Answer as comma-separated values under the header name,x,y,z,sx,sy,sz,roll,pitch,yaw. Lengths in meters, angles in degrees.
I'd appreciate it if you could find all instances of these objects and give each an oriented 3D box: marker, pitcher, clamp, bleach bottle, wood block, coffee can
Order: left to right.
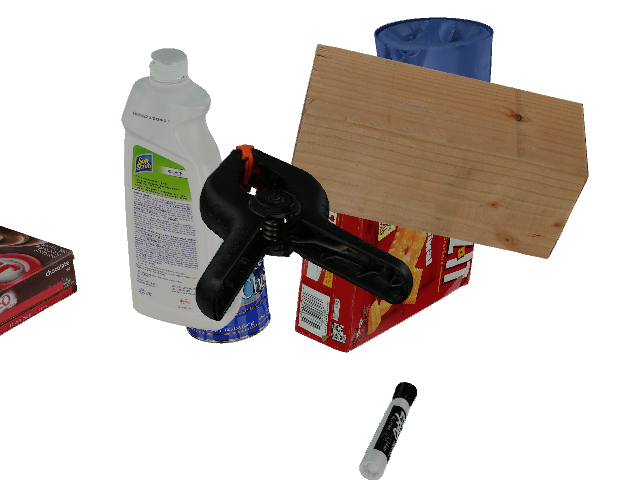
name,x,y,z,sx,sy,sz,roll,pitch,yaw
bleach bottle,-0.121,-0.044,0.934,0.103,0.251,0.068,11,33,12
coffee can,-0.116,0.034,1.249,0.103,0.140,0.103,-4,25,2
clamp,-0.035,-0.006,0.626,0.120,0.039,0.172,-4,29,-27
marker,0.056,0.150,0.858,0.020,0.020,0.121,0,24,20
wood block,0.085,-0.067,0.803,0.206,0.090,0.090,12,-45,-2
pitcher,0.139,-0.135,1.251,0.149,0.243,0.145,-5,26,-3

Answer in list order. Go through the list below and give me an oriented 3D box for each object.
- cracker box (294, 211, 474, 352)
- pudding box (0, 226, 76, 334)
name,x,y,z,sx,sy,sz,roll,pitch,yaw
cracker box,0.073,-0.007,1.016,0.072,0.164,0.213,23,29,33
pudding box,-0.243,0.026,0.750,0.114,0.039,0.089,14,29,31
